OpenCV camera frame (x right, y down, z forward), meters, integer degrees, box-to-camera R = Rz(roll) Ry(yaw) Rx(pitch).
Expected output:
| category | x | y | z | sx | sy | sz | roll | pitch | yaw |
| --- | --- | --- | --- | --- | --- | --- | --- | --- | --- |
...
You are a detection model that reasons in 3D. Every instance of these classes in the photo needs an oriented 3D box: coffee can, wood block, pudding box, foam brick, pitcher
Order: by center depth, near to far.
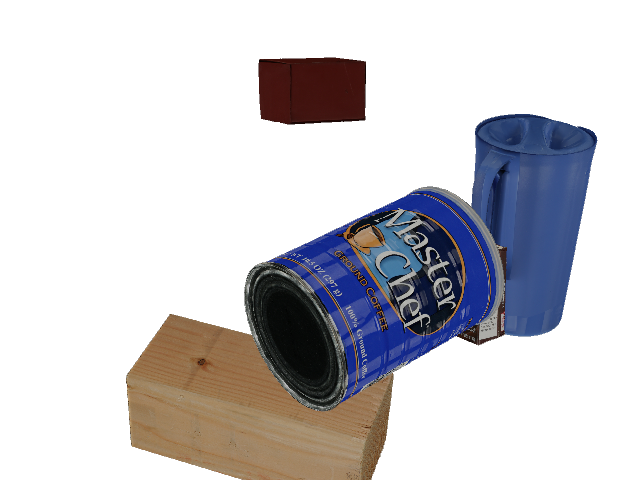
| category | x | y | z | sx | sy | sz | roll | pitch | yaw |
| --- | --- | --- | --- | --- | --- | --- | --- | --- | --- |
| coffee can | 0.036 | 0.036 | 0.703 | 0.140 | 0.103 | 0.103 | -25 | 14 | -31 |
| foam brick | -0.007 | -0.127 | 0.902 | 0.078 | 0.051 | 0.053 | -7 | 16 | -32 |
| wood block | -0.051 | 0.145 | 0.911 | 0.206 | 0.090 | 0.090 | 14 | 38 | 14 |
| pudding box | 0.126 | 0.039 | 1.009 | 0.039 | 0.090 | 0.114 | -13 | 19 | -34 |
| pitcher | 0.229 | -0.013 | 1.223 | 0.149 | 0.243 | 0.145 | -1 | 25 | -5 |
